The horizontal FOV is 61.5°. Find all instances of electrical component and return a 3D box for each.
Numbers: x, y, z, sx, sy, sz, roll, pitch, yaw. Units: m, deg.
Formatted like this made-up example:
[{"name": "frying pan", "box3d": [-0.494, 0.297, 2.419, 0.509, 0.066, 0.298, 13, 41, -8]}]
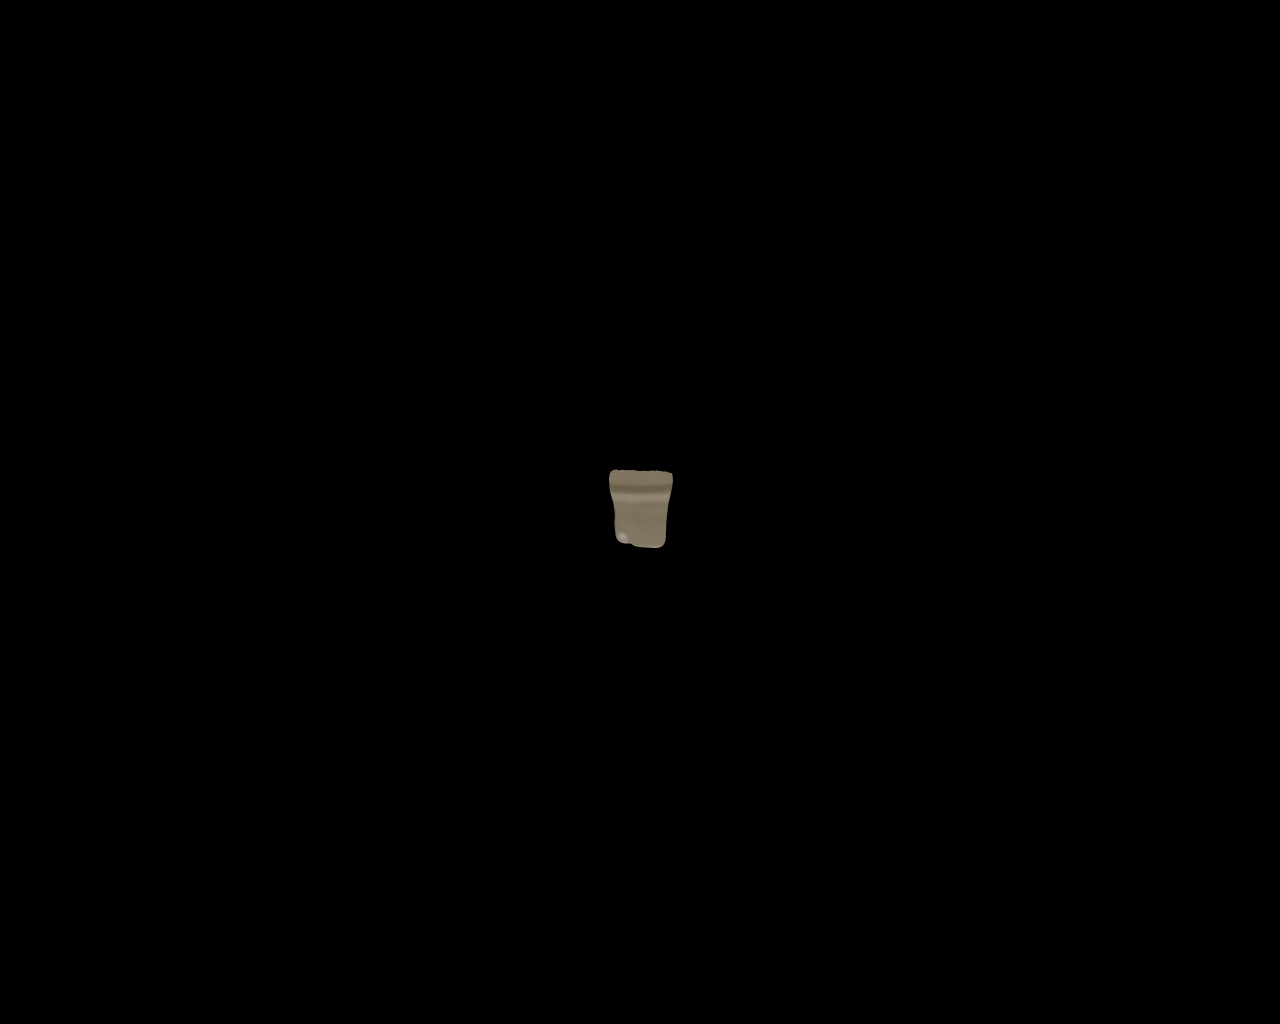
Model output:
[{"name": "electrical component", "box3d": [0.001, -0.003, 0.650, 0.040, 0.046, 0.040, 0, 5, 0]}]
